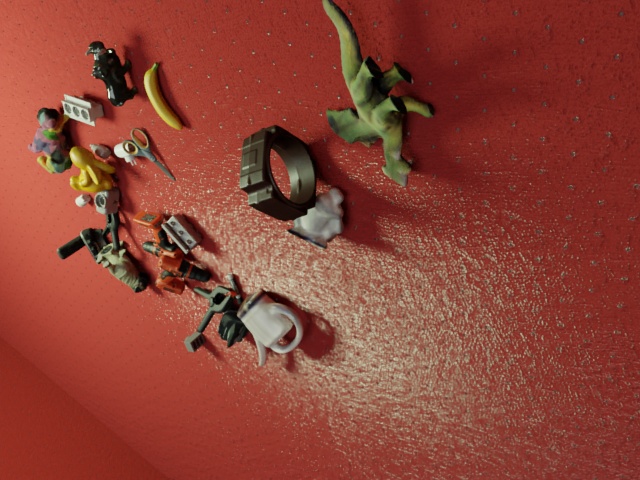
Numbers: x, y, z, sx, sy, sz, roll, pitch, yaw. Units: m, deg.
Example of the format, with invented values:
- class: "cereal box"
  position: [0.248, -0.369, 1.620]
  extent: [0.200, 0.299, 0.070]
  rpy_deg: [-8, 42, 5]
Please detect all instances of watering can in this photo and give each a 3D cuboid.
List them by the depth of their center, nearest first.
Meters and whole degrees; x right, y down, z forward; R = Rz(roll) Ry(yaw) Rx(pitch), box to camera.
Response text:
- class: "watering can"
  position: [-0.185, 0.292, 1.692]
  extent: [0.225, 0.106, 0.341]
  rpy_deg: [46, 133, 3]

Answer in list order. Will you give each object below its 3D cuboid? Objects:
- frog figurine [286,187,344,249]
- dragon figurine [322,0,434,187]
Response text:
- class: "frog figurine"
  position: [0.004, -0.068, 1.349]
  extent: [0.138, 0.122, 0.159]
  rpy_deg: [30, 96, 27]
- class: "dragon figurine"
  position: [0.087, -0.296, 1.127]
  extent: [0.409, 0.124, 0.239]
  rpy_deg: [52, 142, -3]
